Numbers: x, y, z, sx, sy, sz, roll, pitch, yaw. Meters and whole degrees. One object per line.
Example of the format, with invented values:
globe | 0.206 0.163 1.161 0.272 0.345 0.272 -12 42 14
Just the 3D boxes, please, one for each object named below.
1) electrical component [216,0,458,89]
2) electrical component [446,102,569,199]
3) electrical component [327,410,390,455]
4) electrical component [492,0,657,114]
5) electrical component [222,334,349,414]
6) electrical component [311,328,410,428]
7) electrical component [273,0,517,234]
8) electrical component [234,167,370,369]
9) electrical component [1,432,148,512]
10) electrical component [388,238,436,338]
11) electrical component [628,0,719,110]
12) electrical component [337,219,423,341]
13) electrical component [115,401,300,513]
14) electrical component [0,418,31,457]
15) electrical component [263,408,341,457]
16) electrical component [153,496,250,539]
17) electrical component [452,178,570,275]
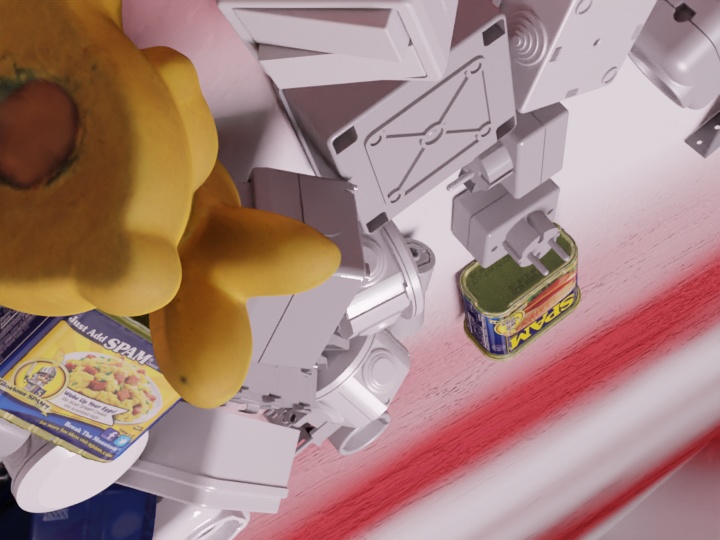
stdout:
electrical component | -0.013 -0.111 0.433 0.061 0.096 0.061 49 48 -65
electrical component | 0.085 -0.075 0.672 0.077 0.047 0.065 -34 154 -11
electrical component | -0.009 0.114 0.858 0.055 0.047 0.055 -31 153 -17
electrical component | 0.118 -0.142 0.607 0.100 0.048 0.099 -22 149 -35
electrical component | -0.067 0.049 0.639 0.079 0.063 0.121 -3 165 22
electrical component | -0.010 0.064 0.725 0.080 0.080 0.051 -43 118 7
electrical component | 0.022 -0.087 0.557 0.109 0.056 0.108 -36 155 -5
electrical component | -0.043 0.004 0.532 0.061 0.061 0.096 9 139 -20
electrical component | -0.166 0.096 0.613 0.080 0.051 0.080 -31 153 -17
electrical component | 0.030 0.010 0.748 0.044 0.044 0.065 -23 146 -31
electrical component | 0.221 -0.150 0.726 0.059 0.053 0.095 -45 154 12
electrical component | 0.000 0.000 0.647 0.051 0.080 0.080 -27 153 -13
electrical component | -0.097 0.118 0.692 0.113 0.078 0.057 33 69 -64
electrical component | -0.198 0.066 0.534 0.044 0.044 0.065 -41 150 4
electrical component | -0.035 0.095 0.799 0.081 0.042 0.064 -40 152 1
electrical component | -0.124 0.175 0.789 0.054 0.059 0.095 -40 155 2
electrical component | 0.114 -0.029 0.754 0.066 0.076 0.047 -33 154 -15
